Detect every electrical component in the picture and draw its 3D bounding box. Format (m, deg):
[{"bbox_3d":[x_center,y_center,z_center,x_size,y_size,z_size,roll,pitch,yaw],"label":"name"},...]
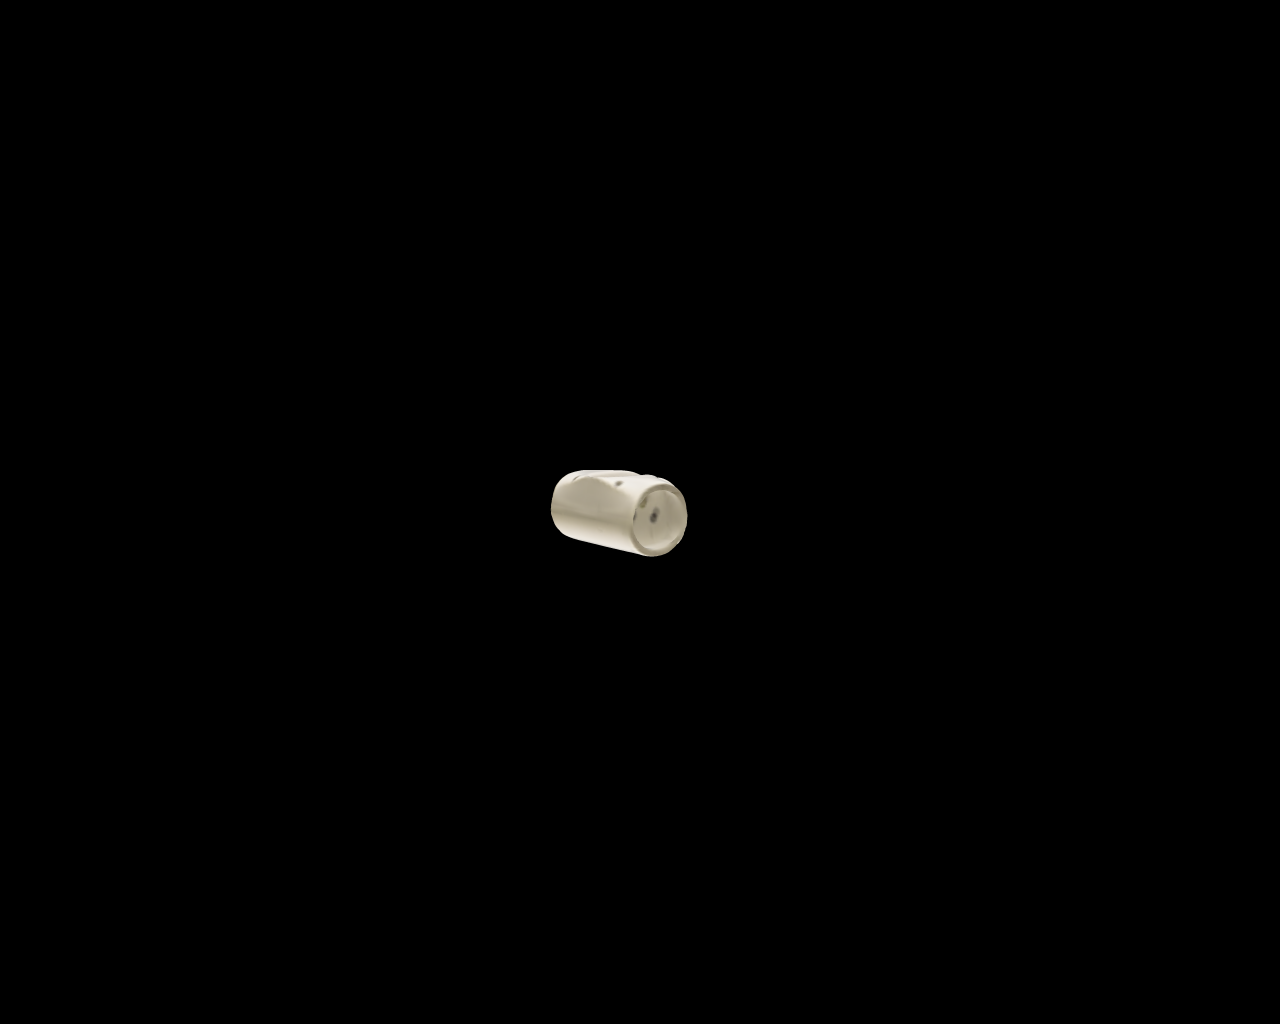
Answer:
[{"bbox_3d":[0.001,-0.003,0.650,0.079,0.043,0.077,-7,12,-39],"label":"electrical component"}]
